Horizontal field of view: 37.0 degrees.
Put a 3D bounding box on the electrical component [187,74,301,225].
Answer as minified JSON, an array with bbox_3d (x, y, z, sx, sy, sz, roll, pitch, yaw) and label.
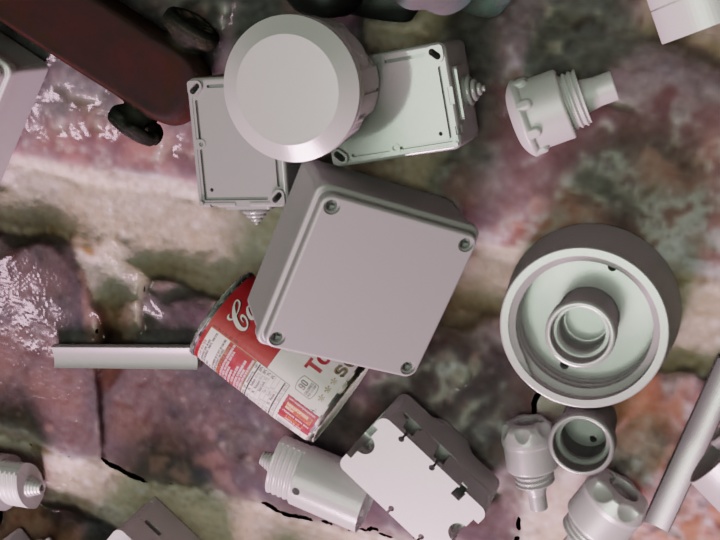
[{"bbox_3d":[-0.066,-0.078,0.688,0.062,0.061,0.096,1,104,19],"label":"electrical component"}]

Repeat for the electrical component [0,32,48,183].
[{"bbox_3d":[-0.293,-0.125,0.757,0.109,0.056,0.108,34,112,8],"label":"electrical component"}]

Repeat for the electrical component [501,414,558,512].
[{"bbox_3d":[0.111,0.126,0.693,0.035,0.035,0.061,-6,103,20],"label":"electrical component"}]

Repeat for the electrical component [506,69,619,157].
[{"bbox_3d":[0.119,-0.097,0.630,0.062,0.048,0.048,-19,97,15],"label":"electrical component"}]

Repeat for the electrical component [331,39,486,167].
[{"bbox_3d":[0.031,-0.103,0.648,0.096,0.061,0.061,-6,102,21],"label":"electrical component"}]

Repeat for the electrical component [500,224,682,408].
[{"bbox_3d":[0.136,0.031,0.647,0.108,0.060,0.108,5,105,18],"label":"electrical component"}]

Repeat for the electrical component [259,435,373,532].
[{"bbox_3d":[-0.032,0.145,0.742,0.081,0.043,0.043,20,109,13],"label":"electrical component"}]

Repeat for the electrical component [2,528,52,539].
[{"bbox_3d":[-0.259,0.236,0.841,0.077,0.047,0.065,-39,89,23],"label":"electrical component"}]

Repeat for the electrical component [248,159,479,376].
[{"bbox_3d":[0.000,0.000,0.663,0.109,0.056,0.108,15,112,-23],"label":"electrical component"}]

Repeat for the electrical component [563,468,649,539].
[{"bbox_3d":[0.150,0.160,0.684,0.043,0.043,0.062,35,113,8],"label":"electrical component"}]

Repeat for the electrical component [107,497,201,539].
[{"bbox_3d":[-0.177,0.260,0.811,0.089,0.062,0.150,42,113,5],"label":"electrical component"}]

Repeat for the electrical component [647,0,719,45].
[{"bbox_3d":[0.229,-0.147,0.574,0.138,0.052,0.073,-19,97,22],"label":"electrical component"}]

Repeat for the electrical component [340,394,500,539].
[{"bbox_3d":[0.041,0.132,0.707,0.089,0.056,0.050,43,112,5],"label":"electrical component"}]

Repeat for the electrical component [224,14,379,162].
[{"bbox_3d":[-0.032,-0.104,0.607,0.080,0.051,0.080,5,106,18],"label":"electrical component"}]

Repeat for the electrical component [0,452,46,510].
[{"bbox_3d":[-0.281,0.163,0.832,0.081,0.043,0.043,4,105,18],"label":"electrical component"}]

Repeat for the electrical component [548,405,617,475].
[{"bbox_3d":[0.141,0.101,0.670,0.040,0.046,0.040,5,105,18],"label":"electrical component"}]

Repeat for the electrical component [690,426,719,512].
[{"bbox_3d":[0.239,0.104,0.612,0.064,0.099,0.099,41,113,12],"label":"electrical component"}]
